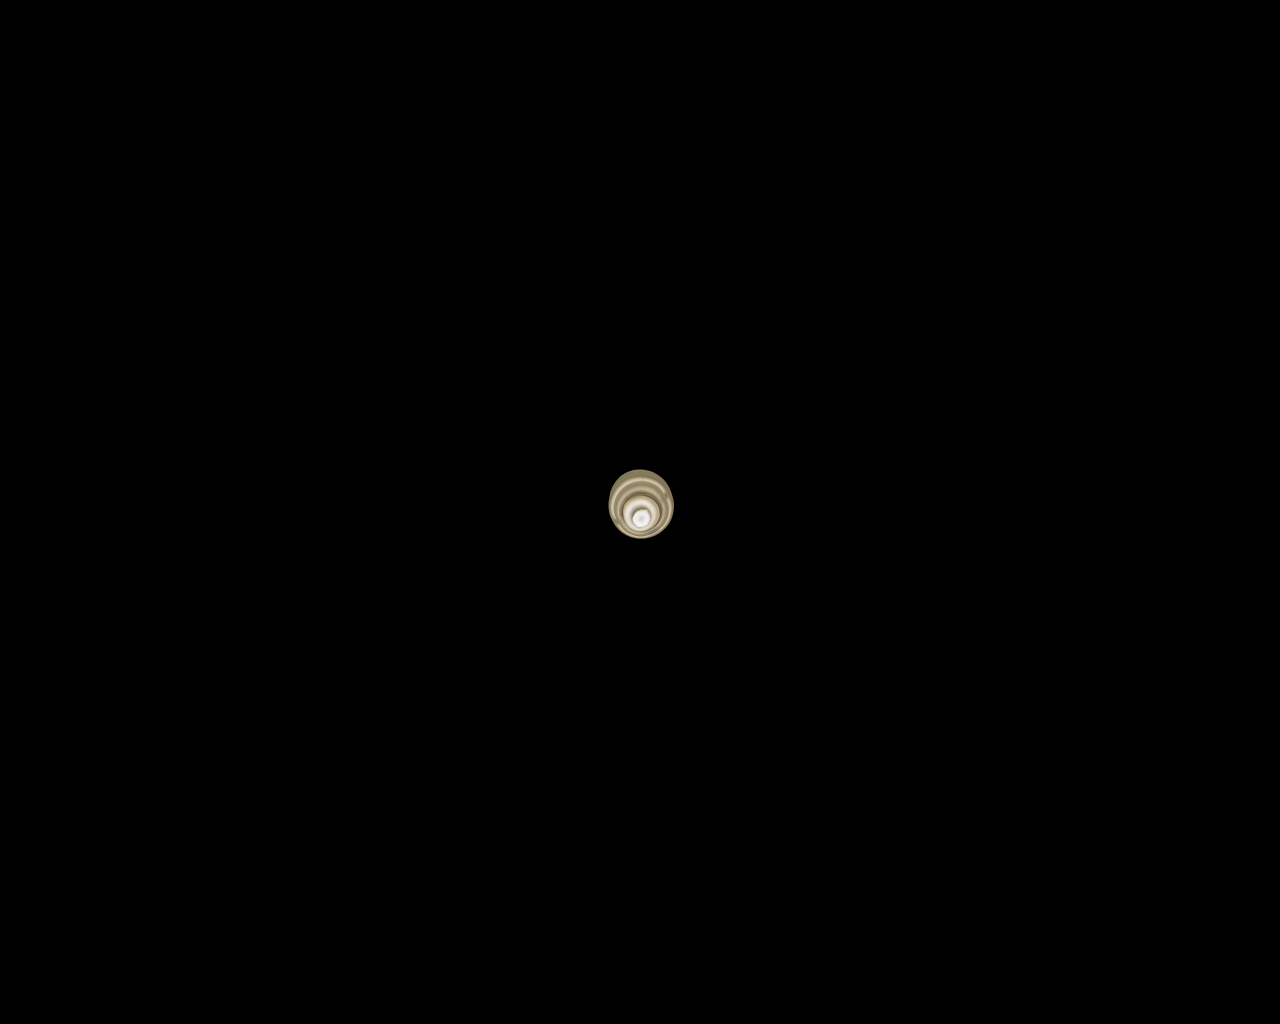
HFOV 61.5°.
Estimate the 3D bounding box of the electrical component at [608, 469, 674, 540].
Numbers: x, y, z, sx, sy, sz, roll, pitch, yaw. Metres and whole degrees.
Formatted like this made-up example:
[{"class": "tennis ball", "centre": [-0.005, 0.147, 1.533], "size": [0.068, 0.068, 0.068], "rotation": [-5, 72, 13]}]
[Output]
[{"class": "electrical component", "centre": [0.001, -0.003, 0.650], "size": [0.040, 0.040, 0.078], "rotation": [0, 9, 0]}]
